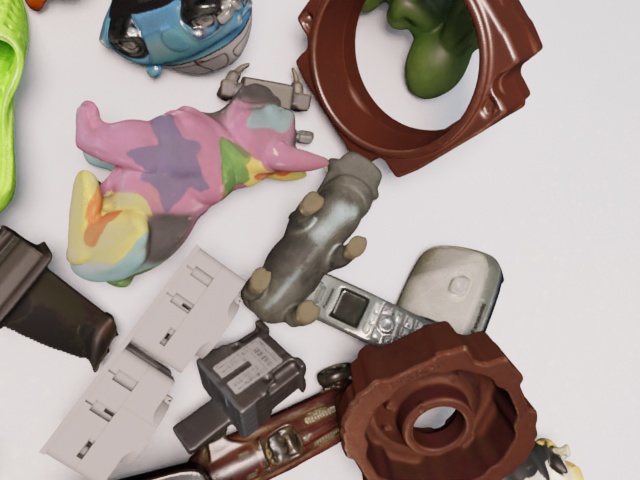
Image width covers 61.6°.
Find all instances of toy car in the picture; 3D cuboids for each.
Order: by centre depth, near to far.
[{"bbox_3d":[-0.120,-0.211,0.513,0.102,0.162,0.109,39,56,-56],"label":"toy car"},{"bbox_3d":[-0.029,0.190,0.517,0.202,0.053,0.089,-19,85,-18],"label":"toy car"}]

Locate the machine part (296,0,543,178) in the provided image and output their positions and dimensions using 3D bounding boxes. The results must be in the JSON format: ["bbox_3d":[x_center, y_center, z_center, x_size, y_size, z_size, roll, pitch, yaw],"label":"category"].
[{"bbox_3d":[0.086,-0.178,0.519,0.087,0.201,0.201,-36,95,-44],"label":"machine part"}]

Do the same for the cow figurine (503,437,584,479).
[{"bbox_3d":[0.215,0.247,0.567,0.167,0.068,0.098,-10,87,-39],"label":"cow figurine"}]

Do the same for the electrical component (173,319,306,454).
[{"bbox_3d":[-0.078,0.134,0.486,0.119,0.047,0.075,-28,49,-28],"label":"electrical component"}]

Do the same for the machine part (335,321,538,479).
[{"bbox_3d":[0.102,0.157,0.482,0.179,0.056,0.179,-2,113,-5],"label":"machine part"}]

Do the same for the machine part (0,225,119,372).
[{"bbox_3d":[-0.226,0.055,0.445,0.138,0.039,0.084,53,52,-39],"label":"machine part"}]

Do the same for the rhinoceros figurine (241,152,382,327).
[{"bbox_3d":[-0.001,-0.002,0.519,0.073,0.112,0.190,34,79,-4],"label":"rhinoceros figurine"}]

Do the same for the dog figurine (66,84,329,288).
[{"bbox_3d":[-0.107,-0.051,0.492,0.219,0.108,0.191,2,84,-16],"label":"dog figurine"}]

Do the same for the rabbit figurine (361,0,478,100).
[{"bbox_3d":[0.132,-0.245,0.590,0.121,0.159,0.170,-29,111,-40],"label":"rabbit figurine"}]

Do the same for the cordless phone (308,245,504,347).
[{"bbox_3d":[0.082,0.056,0.563,0.184,0.088,0.146,25,75,5],"label":"cordless phone"}]

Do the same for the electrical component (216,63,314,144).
[{"bbox_3d":[-0.056,-0.142,0.560,0.102,0.045,0.078,-1,111,-15],"label":"electrical component"}]

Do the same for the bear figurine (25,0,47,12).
[{"bbox_3d":[-0.205,-0.304,0.495,0.132,0.120,0.195,10,81,-20],"label":"bear figurine"}]

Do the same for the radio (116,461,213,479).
[{"bbox_3d":[-0.121,0.292,0.394,0.131,0.073,0.229,-12,78,-17],"label":"radio"}]
